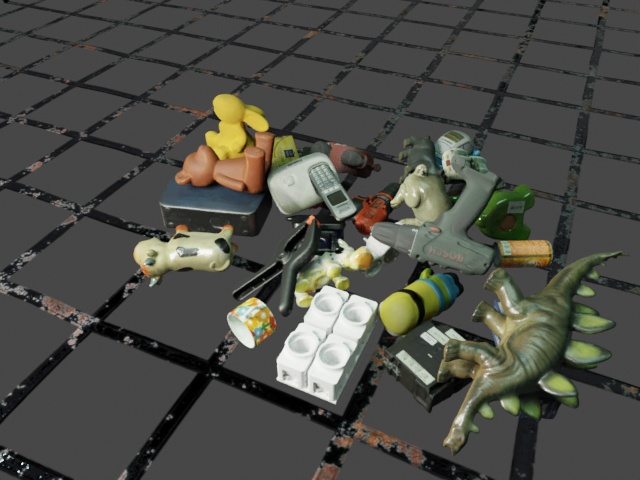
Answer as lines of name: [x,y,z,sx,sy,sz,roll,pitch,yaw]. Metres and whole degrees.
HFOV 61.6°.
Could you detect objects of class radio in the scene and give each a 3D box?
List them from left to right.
radio: [-0.229,-0.080,1.190,0.230,0.073,0.131,5,42,8]

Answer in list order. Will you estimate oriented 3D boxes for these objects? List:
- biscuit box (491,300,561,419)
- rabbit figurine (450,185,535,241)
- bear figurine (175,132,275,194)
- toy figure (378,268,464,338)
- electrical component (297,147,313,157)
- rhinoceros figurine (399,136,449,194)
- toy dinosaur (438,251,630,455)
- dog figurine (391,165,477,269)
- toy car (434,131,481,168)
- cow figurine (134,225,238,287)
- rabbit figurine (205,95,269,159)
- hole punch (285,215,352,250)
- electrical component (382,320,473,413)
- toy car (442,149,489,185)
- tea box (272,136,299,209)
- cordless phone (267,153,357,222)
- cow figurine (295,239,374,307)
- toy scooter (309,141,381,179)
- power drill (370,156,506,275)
biscuit box: [0.333,0.189,0.885,0.059,0.062,0.203,0,40,1]
rabbit figurine: [0.352,-0.061,1.160,0.159,0.121,0.170,-12,23,-8]
bear figurine: [-0.203,-0.167,1.141,0.196,0.131,0.120,14,36,6]
toy figure: [0.181,0.105,0.958,0.180,0.089,0.082,-23,53,-28]
electrical component: [-0.026,-0.217,1.384,0.094,0.021,0.063,6,41,8]
rhinoceros figurine: [0.243,-0.154,1.245,0.112,0.073,0.190,-1,61,-8]
toy dinosaur: [0.331,0.140,0.822,0.199,0.105,0.471,30,60,23]
dog figurine: [0.250,-0.045,1.080,0.121,0.172,0.191,-33,43,-18]
toy car: [0.323,-0.216,1.322,0.162,0.102,0.109,-24,46,-28]
cow figurine: [-0.267,0.031,1.057,0.195,0.085,0.127,1,35,0]
rabbit figurine: [-0.211,-0.283,1.348,0.162,0.173,0.122,-11,38,-6]
hole punch: [-0.002,-0.003,1.105,0.142,0.092,0.116,-2,15,2]
electrical component: [0.187,0.198,0.879,0.134,0.058,0.115,-25,49,-26]
toy car: [0.337,-0.159,1.222,0.056,0.073,0.201,-16,-14,39]
tea box: [-0.082,-0.161,1.262,0.068,0.098,0.170,-9,43,-9]
cordless phone: [-0.015,-0.085,1.107,0.147,0.088,0.184,-23,50,-10]
cow figurine: [0.015,0.050,1.024,0.167,0.068,0.098,-25,38,-6]
toy scooter: [0.069,-0.191,1.300,0.135,0.075,0.184,7,7,-40]
power drill: [0.235,-0.050,1.005,0.232,0.086,0.207,27,84,14]
